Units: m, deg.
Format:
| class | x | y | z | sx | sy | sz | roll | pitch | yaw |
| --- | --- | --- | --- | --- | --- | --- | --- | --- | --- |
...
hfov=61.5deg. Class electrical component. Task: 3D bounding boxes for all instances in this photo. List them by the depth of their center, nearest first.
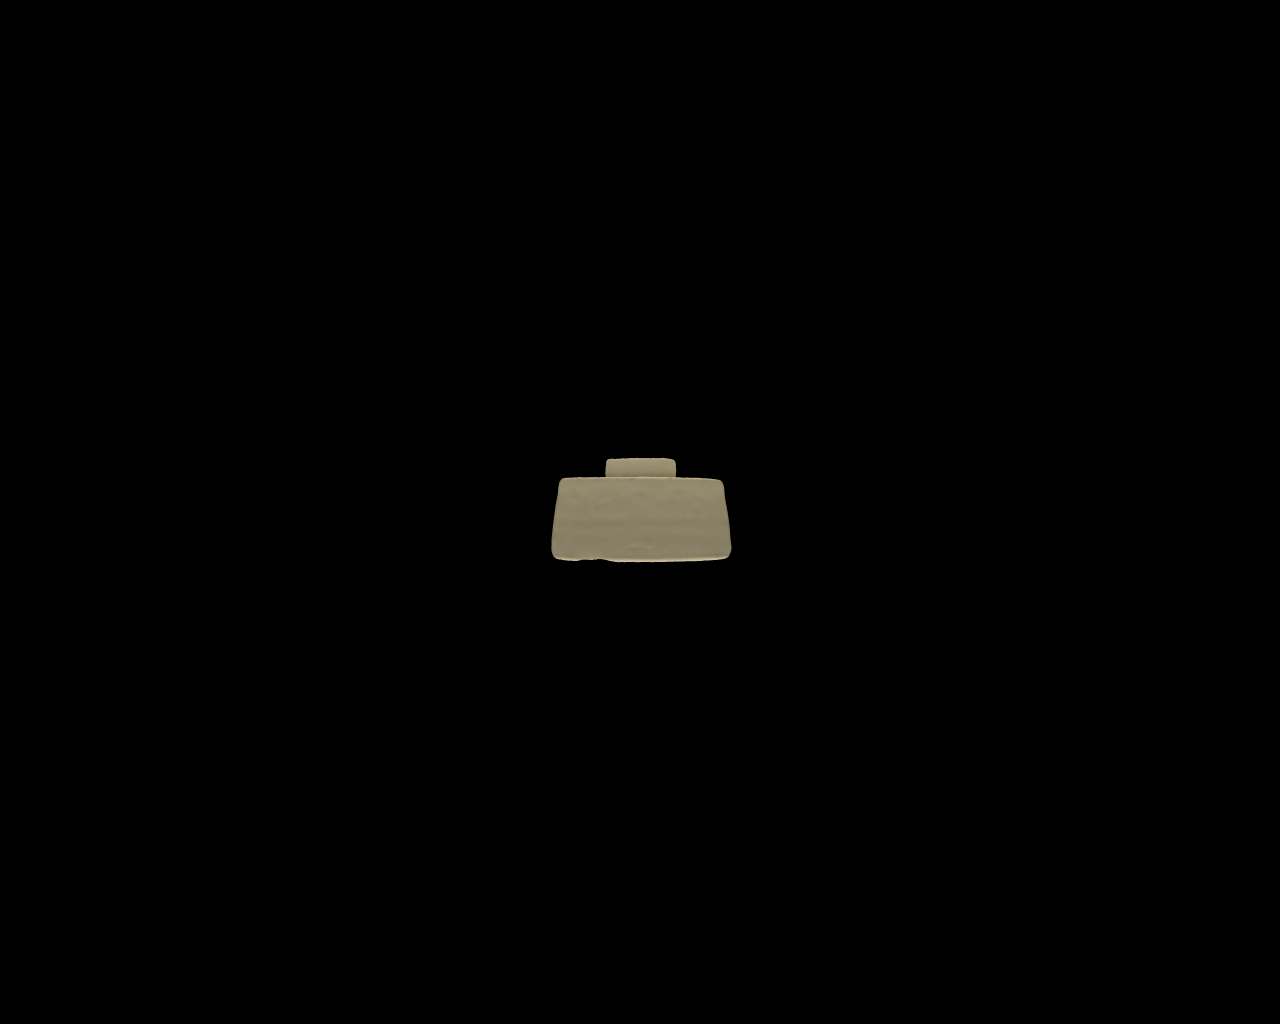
| class | x | y | z | sx | sy | sz | roll | pitch | yaw |
| --- | --- | --- | --- | --- | --- | --- | --- | --- | --- |
| electrical component | 0.001 | -0.003 | 0.650 | 0.108 | 0.060 | 0.108 | 0 | 0 | 0 |
